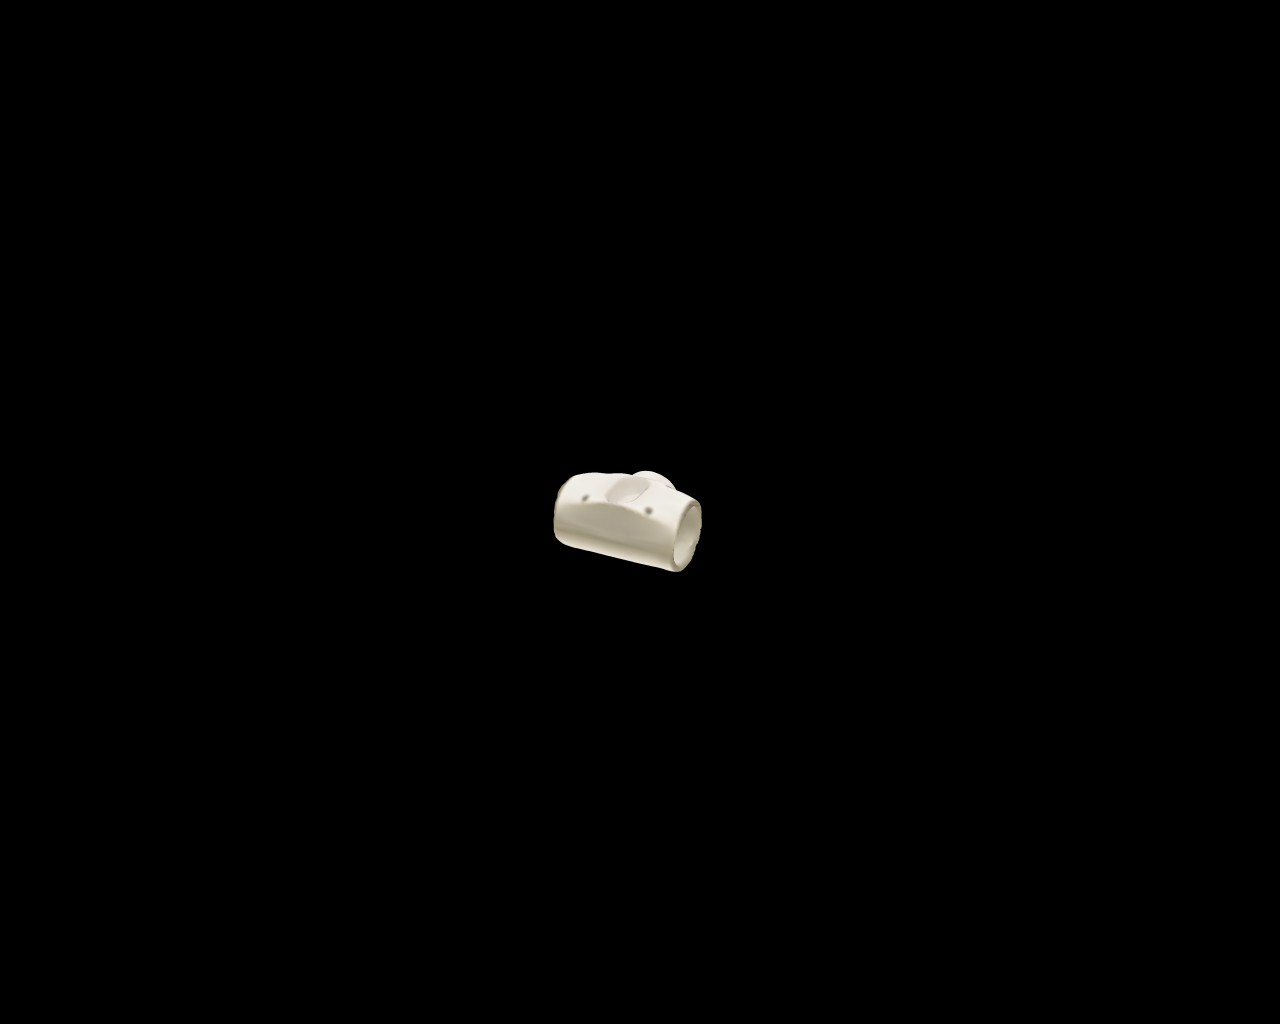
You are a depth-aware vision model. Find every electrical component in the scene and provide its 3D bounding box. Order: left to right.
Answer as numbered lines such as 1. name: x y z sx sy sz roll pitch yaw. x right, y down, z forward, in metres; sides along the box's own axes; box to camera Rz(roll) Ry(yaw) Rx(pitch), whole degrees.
1. electrical component: 0.001 -0.003 0.650 0.077 0.043 0.079 13 32 22
